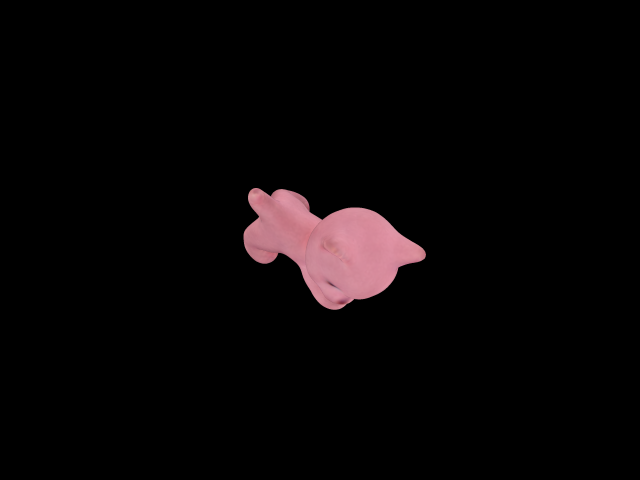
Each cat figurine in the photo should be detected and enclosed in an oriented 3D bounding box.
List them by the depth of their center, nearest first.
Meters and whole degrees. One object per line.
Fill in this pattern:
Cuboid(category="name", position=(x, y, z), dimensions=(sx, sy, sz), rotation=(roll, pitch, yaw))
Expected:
Cuboid(category="cat figurine", position=(0.004, 0.001, 0.400), dimensions=(0.127, 0.118, 0.067), rotation=(31, 79, 7))
